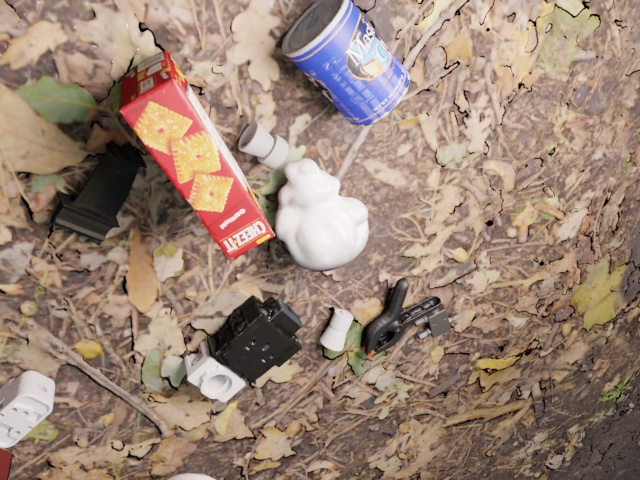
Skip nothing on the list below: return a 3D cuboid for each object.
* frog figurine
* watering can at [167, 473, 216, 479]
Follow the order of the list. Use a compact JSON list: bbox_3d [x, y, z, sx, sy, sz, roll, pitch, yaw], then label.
[{"bbox_3d":[0.002,-0.037,0.742,0.137,0.126,0.155,-3,132,0],"label":"frog figurine"},{"bbox_3d":[-0.253,0.563,0.953,0.225,0.106,0.340,-18,121,-12],"label":"watering can"}]
